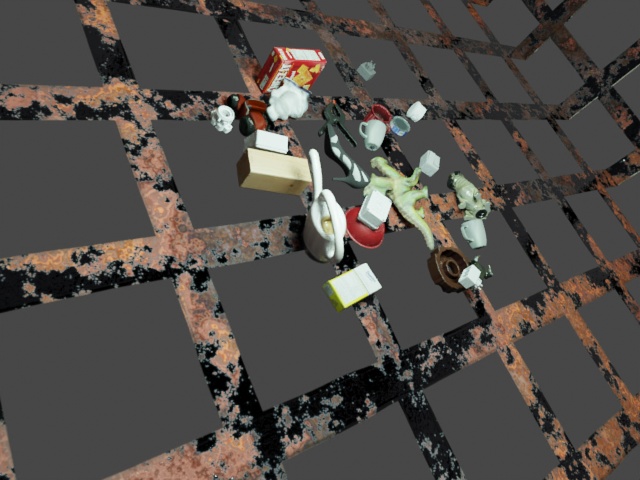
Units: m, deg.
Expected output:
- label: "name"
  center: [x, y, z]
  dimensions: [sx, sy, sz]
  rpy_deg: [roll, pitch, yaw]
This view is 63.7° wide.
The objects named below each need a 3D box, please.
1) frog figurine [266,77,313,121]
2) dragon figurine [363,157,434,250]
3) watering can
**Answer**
- label: "frog figurine"
  center: [-0.121, -0.475, 1.816]
  dimensions: [0.136, 0.123, 0.160]
  rpy_deg: [37, 81, -19]
- label: "dragon figurine"
  center: [0.267, -0.149, 1.851]
  dimensions: [0.243, 0.119, 0.420]
  rpy_deg: [2, 54, -13]
- label: "watering can"
  center: [0.005, -0.076, 1.514]
  dimensions: [0.104, 0.219, 0.355]
  rpy_deg: [-5, 61, -17]
